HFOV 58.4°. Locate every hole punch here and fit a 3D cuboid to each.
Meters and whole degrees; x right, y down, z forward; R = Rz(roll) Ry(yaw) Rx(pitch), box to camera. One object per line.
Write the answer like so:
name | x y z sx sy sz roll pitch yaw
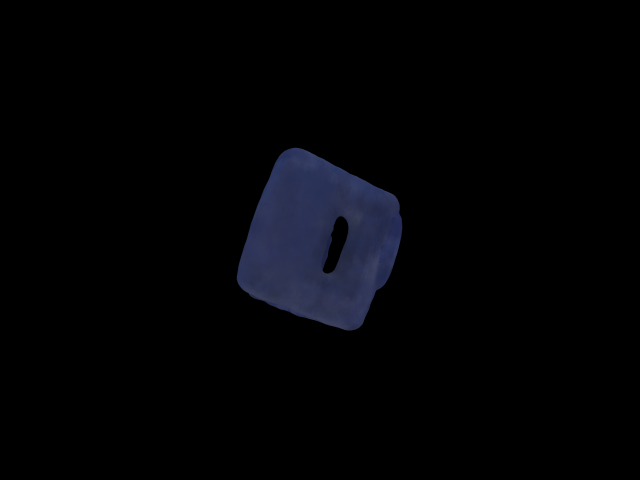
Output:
hole punch | 0.004 0.001 0.400 0.101 0.091 0.109 18 79 4
